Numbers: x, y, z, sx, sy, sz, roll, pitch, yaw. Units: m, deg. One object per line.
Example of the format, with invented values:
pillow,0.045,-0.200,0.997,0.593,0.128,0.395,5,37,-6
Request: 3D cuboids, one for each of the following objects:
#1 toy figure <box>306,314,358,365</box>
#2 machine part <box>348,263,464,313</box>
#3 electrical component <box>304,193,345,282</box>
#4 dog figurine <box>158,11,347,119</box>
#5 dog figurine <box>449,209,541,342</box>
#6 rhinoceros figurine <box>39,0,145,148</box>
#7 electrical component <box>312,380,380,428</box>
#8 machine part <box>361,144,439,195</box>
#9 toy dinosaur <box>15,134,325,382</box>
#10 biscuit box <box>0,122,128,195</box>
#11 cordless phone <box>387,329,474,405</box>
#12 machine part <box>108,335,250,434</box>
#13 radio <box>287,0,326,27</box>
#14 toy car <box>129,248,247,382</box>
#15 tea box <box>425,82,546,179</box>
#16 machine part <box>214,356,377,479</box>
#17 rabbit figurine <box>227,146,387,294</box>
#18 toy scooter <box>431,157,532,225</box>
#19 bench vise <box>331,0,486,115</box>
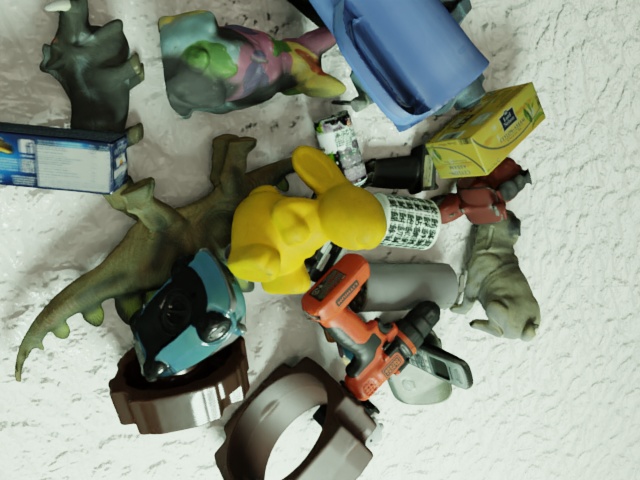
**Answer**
toy figure,0.043,0.145,0.834,0.154,0.058,0.064,51,37,-22
machine part,0.129,0.074,0.846,0.243,0.079,0.079,2,99,-25
electrical component,-0.002,-0.002,0.745,0.058,0.134,0.115,26,84,17
dog figurine,-0.073,-0.215,0.653,0.219,0.191,0.108,-8,97,-7
dog figurine,0.306,0.051,0.874,0.121,0.173,0.190,-2,108,-35
rhinoceros figurine,-0.263,-0.192,0.628,0.112,0.073,0.190,-5,106,-10
electrical component,0.029,0.286,0.828,0.074,0.048,0.119,40,84,-31
machine part,0.126,-0.106,0.834,0.139,0.039,0.084,-9,112,-24
toy dinosaur,-0.186,0.007,0.681,0.471,0.105,0.198,-27,113,-13
biscuit box,-0.318,-0.092,0.584,0.203,0.063,0.059,6,110,-4
cordless phone,0.180,0.209,0.835,0.089,0.184,0.146,-26,109,-23
machine part,-0.172,0.171,0.675,0.179,0.179,0.056,-16,109,-21
radio,-0.007,-0.379,0.702,0.229,0.073,0.131,33,86,-26
toy car,-0.141,0.096,0.630,0.161,0.109,0.103,-46,145,15
tea box,0.256,-0.168,0.830,0.169,0.098,0.068,-39,113,-24
machine part,-0.036,0.278,0.742,0.201,0.201,0.087,-47,117,-10
rabbit figurine,-0.003,-0.020,0.620,0.121,0.173,0.162,45,44,-48
toy scooter,0.269,-0.074,0.849,0.184,0.135,0.075,-31,109,-17
bench vise,0.129,-0.263,0.763,0.241,0.129,0.223,-34,109,-19
